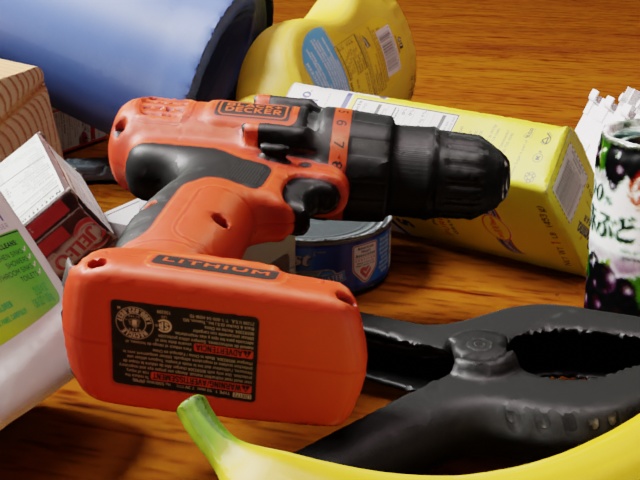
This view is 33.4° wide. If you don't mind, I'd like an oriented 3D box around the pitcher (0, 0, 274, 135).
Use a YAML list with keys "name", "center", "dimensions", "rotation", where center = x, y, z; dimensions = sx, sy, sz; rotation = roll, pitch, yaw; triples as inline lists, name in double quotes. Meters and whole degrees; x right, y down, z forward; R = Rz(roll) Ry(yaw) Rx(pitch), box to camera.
- name: "pitcher"
  center: [-0.157, -0.154, 0.714]
  dimensions: [0.243, 0.145, 0.149]
  rotation: [24, 11, 10]

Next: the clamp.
- name: "clamp"
  center: [0.057, 0.061, 0.409]
  dimensions: [0.210, 0.036, 0.164]
  rotation: [-1, 24, 3]

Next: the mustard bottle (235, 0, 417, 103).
- name: "mustard bottle"
  center: [-0.003, -0.100, 0.697]
  dimensions: [0.058, 0.096, 0.191]
  rotation: [-3, 26, 34]

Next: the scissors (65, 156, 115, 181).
- name: "scissors"
  center: [-0.158, -0.056, 0.758]
  dimensions: [0.202, 0.016, 0.096]
  rotation: [2, 23, 4]

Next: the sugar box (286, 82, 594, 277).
- name: "sugar box"
  center: [0.064, -0.035, 0.594]
  dimensions: [0.176, 0.093, 0.048]
  rotation: [12, 66, 34]

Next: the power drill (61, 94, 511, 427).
- name: "power drill"
  center: [-0.012, -0.003, 0.433]
  dimensions: [0.184, 0.057, 0.187]
  rotation: [4, 27, 5]

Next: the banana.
- name: "banana"
  center: [0.056, 0.077, 0.335]
  dimensions: [0.197, 0.069, 0.037]
  rotation: [1, -24, -14]

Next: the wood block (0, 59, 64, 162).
- name: "wood block"
  center: [-0.261, -0.068, 0.670]
  dimensions: [0.206, 0.090, 0.090]
  rotation: [17, 35, 39]

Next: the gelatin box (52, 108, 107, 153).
- name: "gelatin box"
  center: [-0.201, -0.105, 0.811]
  dimensions: [0.030, 0.073, 0.089]
  rotation: [10, 22, 27]

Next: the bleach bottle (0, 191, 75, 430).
- name: "bleach bottle"
  center: [-0.183, -0.038, 0.387]
  dimensions: [0.068, 0.251, 0.102]
  rotation: [-30, 4, 26]

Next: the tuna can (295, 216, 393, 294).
- name: "tuna can"
  center: [-0.004, 0.001, 0.578]
  dimensions: [0.086, 0.034, 0.086]
  rotation: [0, 20, 0]

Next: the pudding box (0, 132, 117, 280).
- name: "pudding box"
  center: [-0.152, -0.001, 0.518]
  dimensions: [0.090, 0.039, 0.114]
  rotation: [-39, 30, -4]
